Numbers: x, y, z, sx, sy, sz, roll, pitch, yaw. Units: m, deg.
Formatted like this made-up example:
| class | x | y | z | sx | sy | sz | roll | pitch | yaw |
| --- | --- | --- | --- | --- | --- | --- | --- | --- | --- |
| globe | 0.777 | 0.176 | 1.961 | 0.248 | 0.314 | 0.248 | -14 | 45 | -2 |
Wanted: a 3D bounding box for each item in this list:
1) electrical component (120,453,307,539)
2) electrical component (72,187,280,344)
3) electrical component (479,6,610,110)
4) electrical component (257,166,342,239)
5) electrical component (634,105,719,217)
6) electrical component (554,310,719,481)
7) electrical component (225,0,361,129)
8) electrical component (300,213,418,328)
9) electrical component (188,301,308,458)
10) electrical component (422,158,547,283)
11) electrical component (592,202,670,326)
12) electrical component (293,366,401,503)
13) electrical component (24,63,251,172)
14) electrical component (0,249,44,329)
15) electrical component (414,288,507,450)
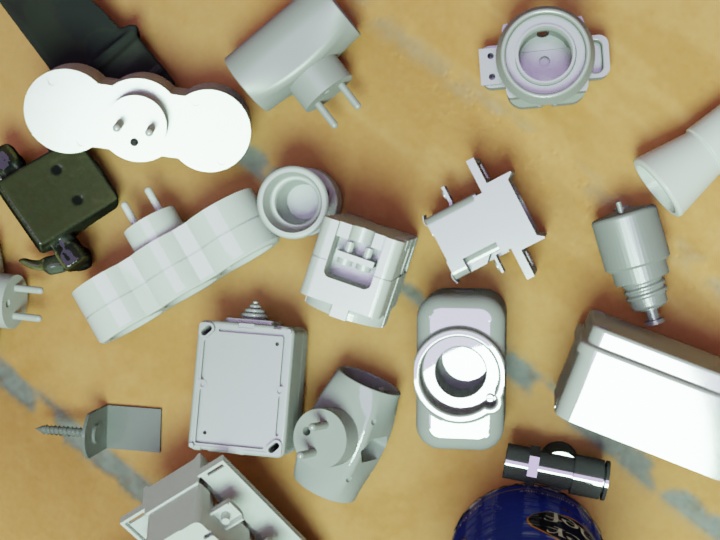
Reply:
| class | x | y | z | sx | sy | sz | roll | pitch | yaw |
| --- | --- | --- | --- | --- | --- | --- | --- | --- | --- |
| electrical component | -0.080 | 0.182 | 0.672 | 0.079 | 0.063 | 0.121 | -32 | 118 | 11 |
| electrical component | -0.128 | -0.017 | 0.697 | 0.138 | 0.052 | 0.073 | -30 | 89 | 10 |
| electrical component | 0.111 | -0.127 | 0.649 | 0.078 | 0.057 | 0.058 | -4 | 93 | 9 |
| electrical component | -0.037 | -0.043 | 0.679 | 0.045 | 0.055 | 0.045 | 1 | 94 | 9 |
| electrical component | 0.205 | -0.069 | 0.647 | 0.065 | 0.044 | 0.044 | -38 | 88 | 5 |
| electrical component | 0.178 | 0.073 | 0.642 | 0.113 | 0.078 | 0.057 | 21 | 100 | 7 |
| electrical component | -0.031 | -0.126 | 0.678 | 0.077 | 0.044 | 0.079 | -38 | 88 | 9 |
| electrical component | 0.000 | 0.000 | 0.659 | 0.050 | 0.089 | 0.055 | 19 | 97 | 7 |
| electrical component | -0.069 | 0.068 | 0.693 | 0.062 | 0.061 | 0.096 | 4 | 87 | 9 |
| electrical component | 0.077 | -0.027 | 0.670 | 0.064 | 0.042 | 0.081 | -28 | 88 | 14 |
| electrical component | 0.170 | -0.005 | 0.657 | 0.040 | 0.040 | 0.078 | -16 | 91 | 10 |
| electrical component | -0.016 | 0.104 | 0.675 | 0.043 | 0.079 | 0.077 | 26 | 98 | 24 |
| electrical component | -0.137 | -0.092 | 0.664 | 0.138 | 0.073 | 0.052 | 7 | 106 | -8 |
| electrical component | -0.250 | 0.019 | 0.722 | 0.079 | 0.044 | 0.077 | 6 | 95 | 8 |
| electrical component | 0.063 | 0.061 | 0.669 | 0.054 | 0.059 | 0.095 | 1 | 94 | 9 |
